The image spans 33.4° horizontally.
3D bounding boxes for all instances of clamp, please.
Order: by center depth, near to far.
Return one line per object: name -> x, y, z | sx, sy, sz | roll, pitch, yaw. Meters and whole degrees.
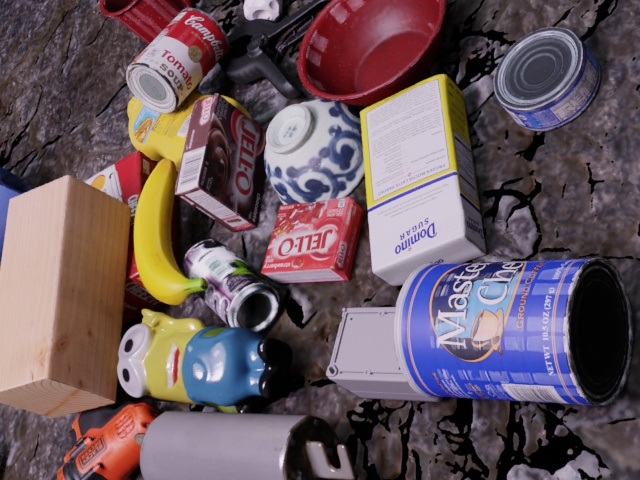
clamp -> -0.058, -0.198, 1.160 | 0.172, 0.039, 0.120 | -6, 55, 46

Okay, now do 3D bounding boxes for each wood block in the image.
wood block -> -0.250, 0.055, 1.031 | 0.091, 0.090, 0.206 | -18, 60, 31

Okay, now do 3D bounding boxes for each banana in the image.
banana -> -0.152, 0.000, 1.044 | 0.070, 0.037, 0.198 | -31, 45, 9

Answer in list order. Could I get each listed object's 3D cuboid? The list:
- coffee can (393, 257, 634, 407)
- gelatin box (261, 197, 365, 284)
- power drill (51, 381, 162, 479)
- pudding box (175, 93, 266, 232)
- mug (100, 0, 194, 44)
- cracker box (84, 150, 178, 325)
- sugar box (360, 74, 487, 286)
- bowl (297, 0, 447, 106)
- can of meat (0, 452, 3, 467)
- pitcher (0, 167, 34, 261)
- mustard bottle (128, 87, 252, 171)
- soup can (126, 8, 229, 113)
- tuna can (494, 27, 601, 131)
coffee can -> 0.139, 0.066, 0.770 | 0.141, 0.102, 0.102 | -3, 62, 40
gelatin box -> -0.006, 0.001, 0.992 | 0.089, 0.030, 0.073 | -5, 61, 40
power drill -> -0.244, 0.186, 1.064 | 0.184, 0.057, 0.188 | -41, 47, 9
pudding box -> -0.095, -0.077, 1.077 | 0.039, 0.090, 0.113 | -11, 58, 38
mug -> -0.203, -0.294, 1.315 | 0.117, 0.081, 0.093 | -2, 63, 41
cracker box -> -0.253, 0.024, 1.164 | 0.214, 0.072, 0.164 | -26, 51, 25
sugar box -> 0.088, -0.053, 0.934 | 0.093, 0.048, 0.176 | -23, 55, 30
bowl -> 0.060, -0.185, 1.028 | 0.162, 0.055, 0.162 | -20, 48, 24
can of meat -> -0.392, 0.265, 1.142 | 0.102, 0.057, 0.084 | -15, 53, 33
pitcher -> -0.443, 0.019, 1.271 | 0.243, 0.149, 0.145 | -61, 22, 2
mustard bottle -> -0.161, -0.130, 1.191 | 0.192, 0.058, 0.096 | 27, 81, 47
soup can -> -0.154, -0.194, 1.152 | 0.069, 0.068, 0.102 | 2, 45, 42
tuna can -> 0.191, -0.137, 0.905 | 0.086, 0.033, 0.086 | -22, 51, 30
